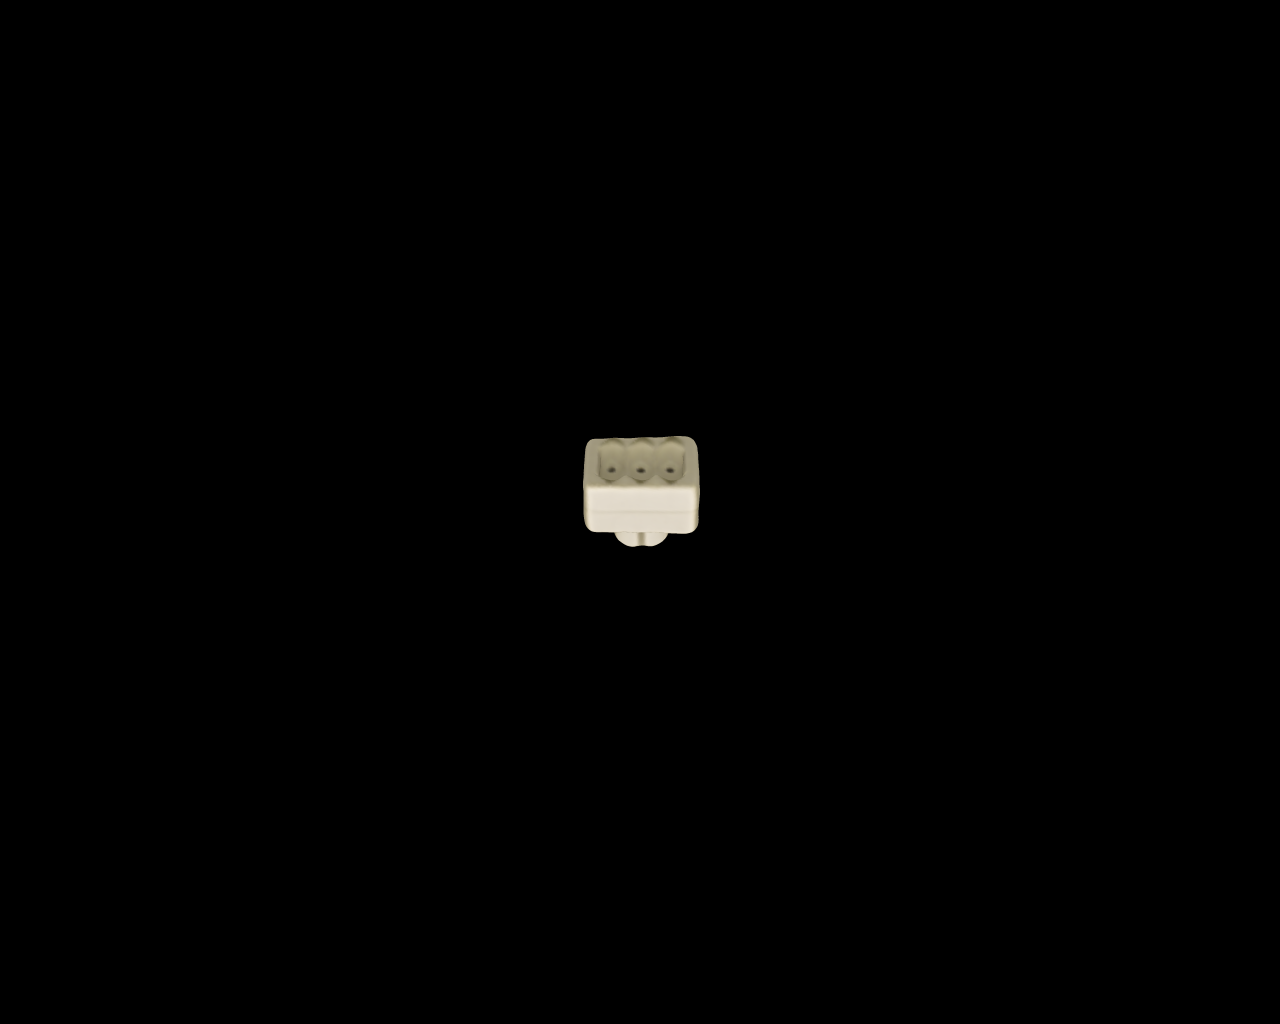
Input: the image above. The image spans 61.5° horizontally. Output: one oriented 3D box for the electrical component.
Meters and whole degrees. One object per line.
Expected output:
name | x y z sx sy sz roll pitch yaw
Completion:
electrical component | 0.001 -0.003 0.650 0.066 0.076 0.047 0 44 0
